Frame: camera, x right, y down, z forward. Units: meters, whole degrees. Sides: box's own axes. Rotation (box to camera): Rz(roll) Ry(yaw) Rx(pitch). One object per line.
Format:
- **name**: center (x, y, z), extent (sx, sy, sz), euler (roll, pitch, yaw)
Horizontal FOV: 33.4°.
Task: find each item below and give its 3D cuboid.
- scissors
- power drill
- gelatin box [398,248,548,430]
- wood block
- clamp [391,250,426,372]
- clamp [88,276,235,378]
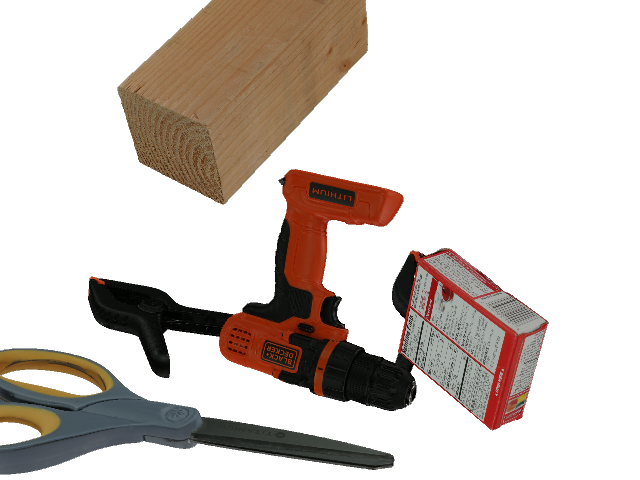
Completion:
- **scissors**: center (-0.079, 0.087, 0.459), extent (0.202, 0.016, 0.096), euler (14, 27, 26)
- **power drill**: center (0.013, 0.041, 0.924), extent (0.185, 0.187, 0.057), euler (15, 0, 20)
- **gelatin box**: center (0.090, 0.058, 0.644), extent (0.030, 0.073, 0.089), euler (-17, 39, -33)
- **wood block**: center (-0.055, -0.140, 0.861), extent (0.091, 0.205, 0.090), euler (27, -31, 24)
- **clamp**: center (0.133, 0.080, 1.147), extent (0.120, 0.171, 0.039), euler (3, -44, -7)
- **clamp**: center (-0.185, 0.088, 1.158), extent (0.210, 0.036, 0.164), euler (18, 20, 26)
